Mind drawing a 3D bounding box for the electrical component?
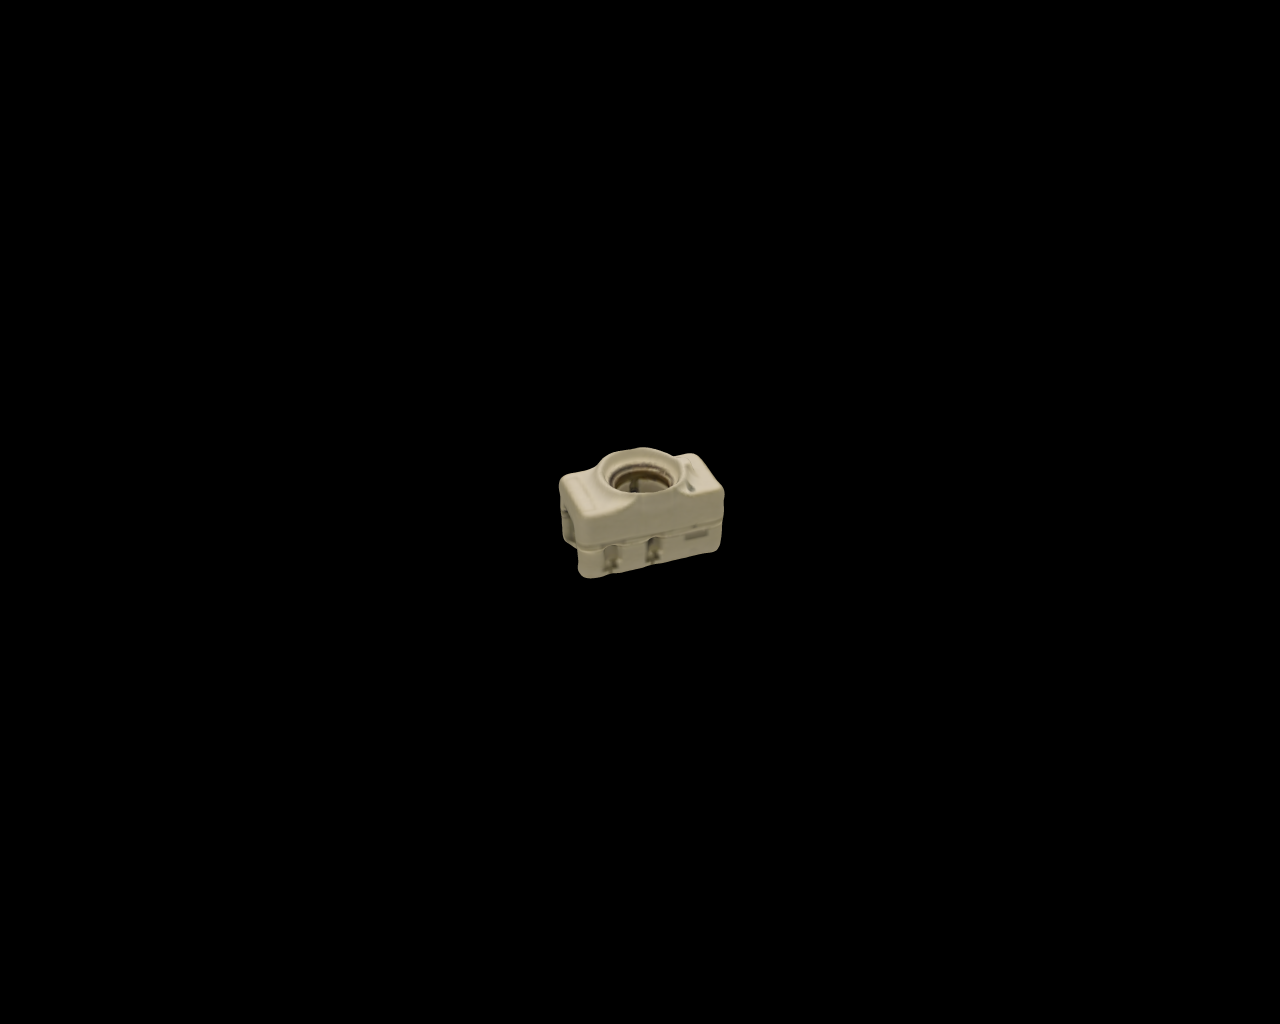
[{"bbox_3d":[0.001,-0.003,0.650,0.090,0.055,0.050,-11,36,-16],"label":"electrical component"}]
